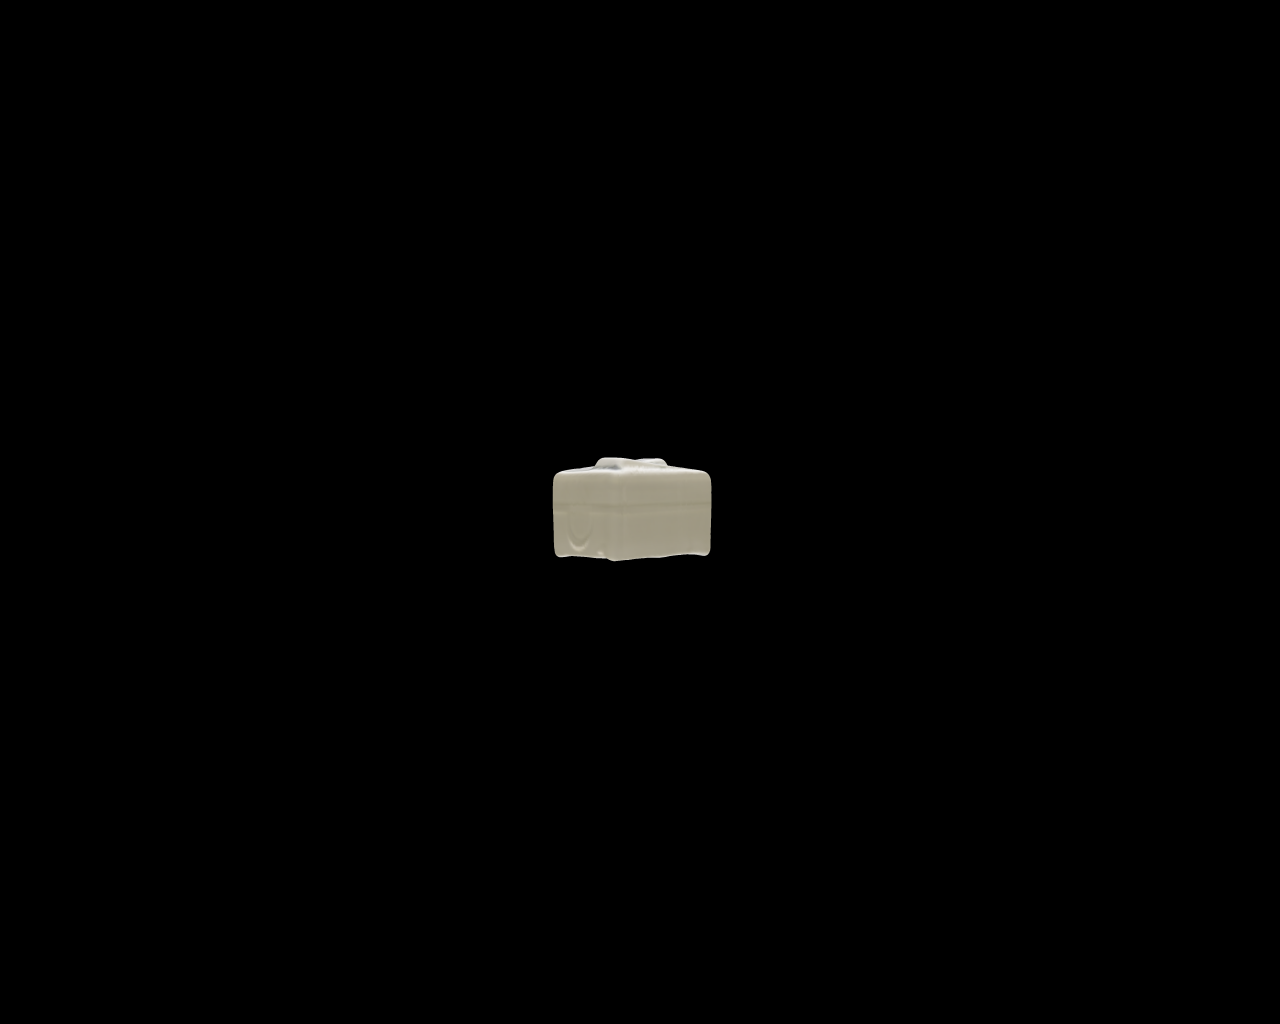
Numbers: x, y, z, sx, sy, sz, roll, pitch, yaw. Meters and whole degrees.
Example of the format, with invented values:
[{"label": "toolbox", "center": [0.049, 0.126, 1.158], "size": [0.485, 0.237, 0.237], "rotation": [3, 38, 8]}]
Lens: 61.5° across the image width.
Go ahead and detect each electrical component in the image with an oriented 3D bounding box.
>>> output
[{"label": "electrical component", "center": [0.001, -0.003, 0.650], "size": [0.096, 0.061, 0.061], "rotation": [-2, 3, -40]}]
